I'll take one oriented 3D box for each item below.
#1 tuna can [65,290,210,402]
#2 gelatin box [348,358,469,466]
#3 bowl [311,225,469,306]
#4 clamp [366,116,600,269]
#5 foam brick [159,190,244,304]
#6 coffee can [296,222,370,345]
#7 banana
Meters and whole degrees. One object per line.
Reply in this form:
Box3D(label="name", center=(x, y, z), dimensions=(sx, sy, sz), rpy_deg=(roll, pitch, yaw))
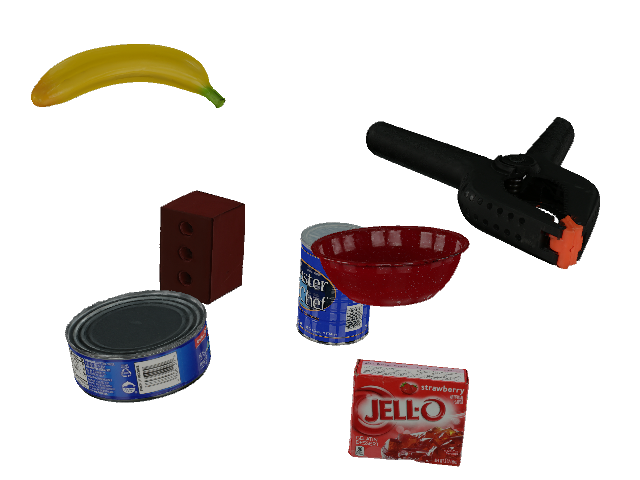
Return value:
Box3D(label="tuna can", center=(-0.110, 0.064, 0.654), dimensions=(0.086, 0.034, 0.086), rpy_deg=(-4, 23, 2))
Box3D(label="gelatin box", center=(0.068, 0.135, 0.835), dimensions=(0.089, 0.073, 0.030), rpy_deg=(5, 19, 5))
Box3D(label="bowl", center=(0.072, 0.028, 1.089), dimensions=(0.162, 0.055, 0.162), rpy_deg=(-3, 13, 1))
Box3D(label="clamp", center=(0.122, -0.042, 0.742), dimensions=(0.164, 0.036, 0.210), rpy_deg=(-1, 27, -5))
Box3D(label="foam brick", center=(-0.099, 0.005, 0.896), dimensions=(0.053, 0.078, 0.051), rpy_deg=(14, 22, 27))
Box3D(label="coffee can", center=(0.021, 0.059, 1.469), dimensions=(0.103, 0.140, 0.103), rpy_deg=(3, 24, -1))
Box3D(label="banana", center=(-0.189, -0.162, 1.038), dimensions=(0.197, 0.070, 0.037), rpy_deg=(-6, -39, -30))
